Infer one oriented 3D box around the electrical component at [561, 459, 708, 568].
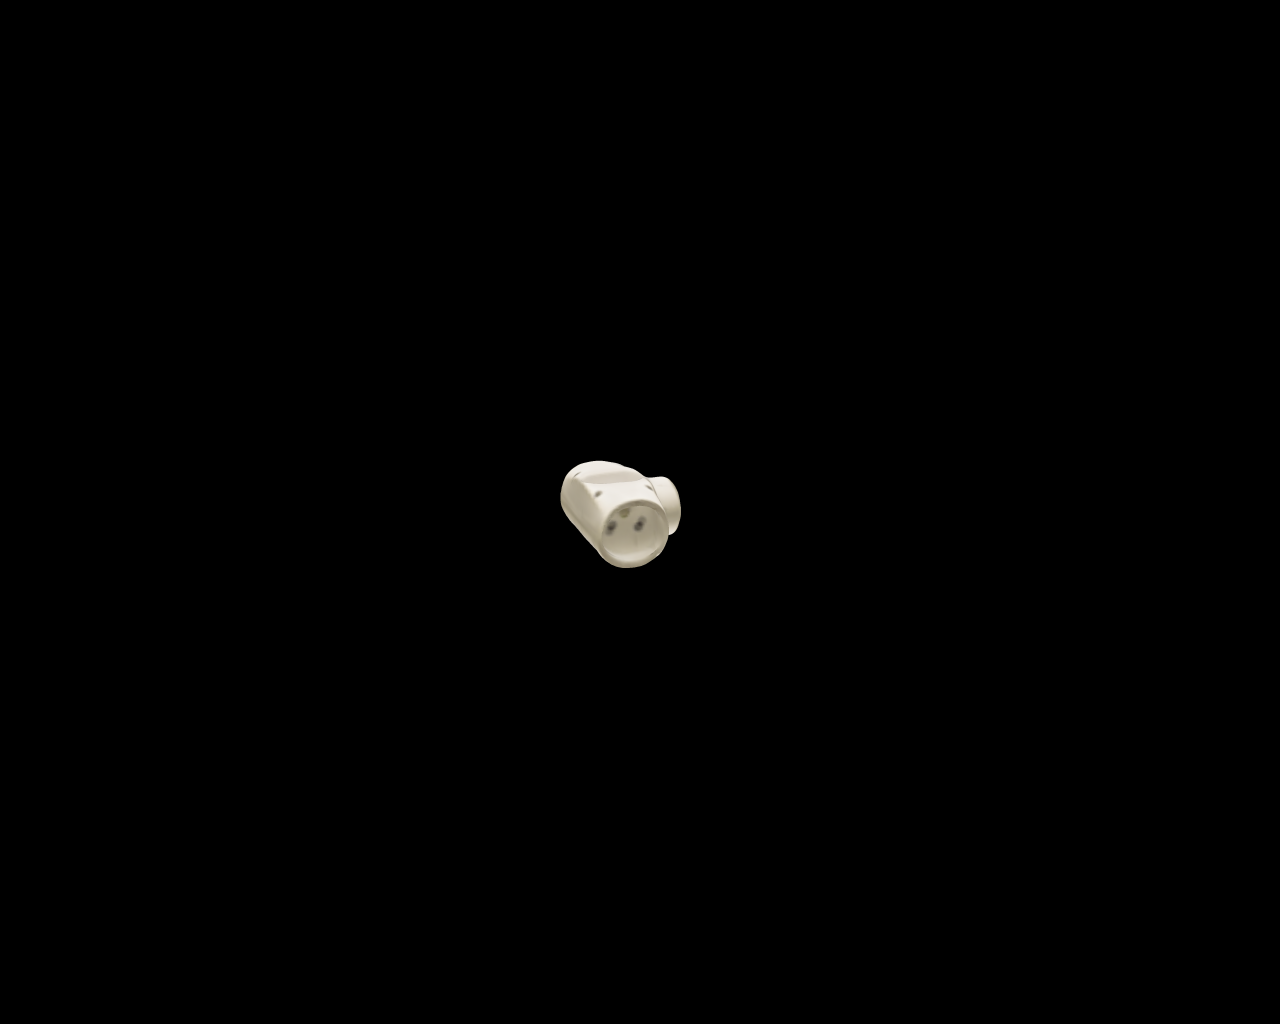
[{"bbox_3d":[0.001,-0.003,0.650,0.079,0.043,0.077,-7,22,-18],"label":"electrical component"}]
